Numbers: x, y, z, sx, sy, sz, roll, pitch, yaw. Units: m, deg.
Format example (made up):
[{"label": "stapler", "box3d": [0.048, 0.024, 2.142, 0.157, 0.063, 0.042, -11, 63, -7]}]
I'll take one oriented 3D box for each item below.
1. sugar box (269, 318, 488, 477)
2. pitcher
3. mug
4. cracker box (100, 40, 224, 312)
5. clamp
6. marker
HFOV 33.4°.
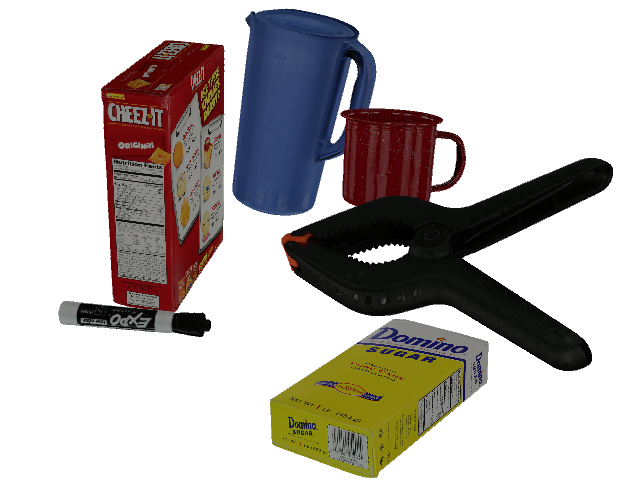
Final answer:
[{"label": "sugar box", "box3d": [0.050, 0.116, 0.830, 0.093, 0.048, 0.175, 12, 27, 33]}, {"label": "pitcher", "box3d": [-0.030, -0.155, 1.316, 0.144, 0.243, 0.149, 5, 23, -16]}, {"label": "mug", "box3d": [0.074, -0.073, 0.975, 0.117, 0.081, 0.093, 2, 14, -4]}, {"label": "cracker box", "box3d": [-0.145, -0.064, 1.012, 0.072, 0.214, 0.164, 7, 26, 10]}, {"label": "clamp", "box3d": [0.080, 0.002, 0.669, 0.210, 0.036, 0.164, 6, 46, 26]}, {"label": "marker", "box3d": [-0.145, 0.061, 0.833, 0.121, 0.020, 0.020, 4, 1, 11]}]
